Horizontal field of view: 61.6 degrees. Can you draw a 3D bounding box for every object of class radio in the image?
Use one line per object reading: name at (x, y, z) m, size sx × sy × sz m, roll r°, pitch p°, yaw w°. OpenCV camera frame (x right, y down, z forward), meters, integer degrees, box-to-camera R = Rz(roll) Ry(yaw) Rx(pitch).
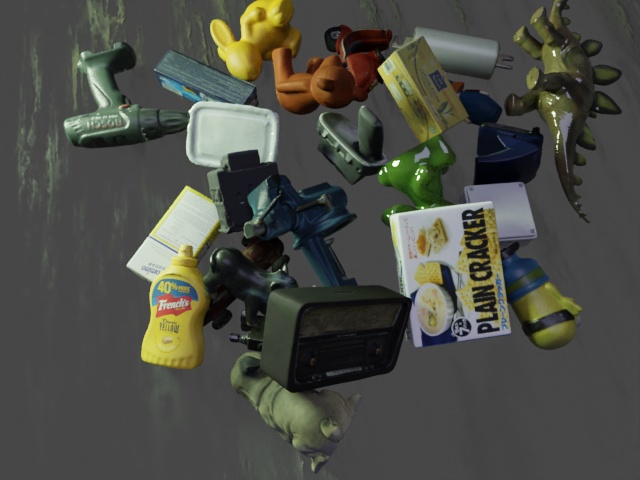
radio at (0.026, 0.138, 0.786) m, size 0.073 × 0.229 × 0.131 m, roll 22°, pitch 105°, yaw 48°

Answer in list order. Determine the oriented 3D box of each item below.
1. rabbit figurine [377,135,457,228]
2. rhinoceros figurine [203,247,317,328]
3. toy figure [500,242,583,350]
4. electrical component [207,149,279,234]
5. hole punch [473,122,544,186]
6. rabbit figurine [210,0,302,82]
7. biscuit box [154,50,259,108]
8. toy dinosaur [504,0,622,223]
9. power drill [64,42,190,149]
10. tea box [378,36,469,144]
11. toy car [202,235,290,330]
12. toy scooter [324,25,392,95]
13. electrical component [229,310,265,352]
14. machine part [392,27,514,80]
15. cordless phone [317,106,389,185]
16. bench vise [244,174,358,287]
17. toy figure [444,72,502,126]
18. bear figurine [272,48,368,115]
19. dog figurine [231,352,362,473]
rabbit figurine at (0.186, -0.074, 0.938) m, size 0.159 × 0.121 × 0.170 m, roll -27°, pitch 85°, yaw -7°
rhinoceros figurine at (-0.086, 0.073, 0.830) m, size 0.190 × 0.112 × 0.073 m, roll 30°, pitch 35°, yaw -2°
toy figure at (0.347, 0.095, 0.886) m, size 0.089 × 0.082 × 0.180 m, roll -35°, pitch 76°, yaw -1°
electrical component at (-0.127, -0.085, 0.921) m, size 0.115 × 0.058 × 0.134 m, roll -16°, pitch 101°, yaw -29°
hole punch at (0.331, -0.139, 0.957) m, size 0.116 × 0.142 × 0.092 m, roll 14°, pitch 66°, yaw 20°
rabbit figurine at (-0.136, -0.390, 1.059) m, size 0.162 × 0.121 × 0.173 m, roll 17°, pitch 69°, yaw 12°
biscuit box at (-0.222, -0.300, 1.053) m, size 0.203 × 0.059 × 0.063 m, roll 27°, pitch 71°, yaw 9°
toy dinosaur at (0.462, -0.270, 1.010) m, size 0.199 × 0.105 × 0.471 m, roll 11°, pitch 80°, yaw -10°
power drill at (-0.377, -0.273, 1.038) m, size 0.232 × 0.086 × 0.207 m, roll -16°, pitch 76°, yaw -4°
tea box at (0.189, -0.274, 0.996) m, size 0.068 × 0.098 × 0.169 m, roll -33°, pitch 97°, yaw -12°
toy car at (-0.142, 0.063, 0.910) m, size 0.089 × 0.053 × 0.202 m, roll 44°, pitch 73°, yaw 12°
toy scooter at (0.090, -0.366, 1.074) m, size 0.135 × 0.075 × 0.184 m, roll -13°, pitch 65°, yaw -1°
electrical component at (-0.087, 0.141, 0.871) m, size 0.102 × 0.045 × 0.078 m, roll 12°, pitch 29°, yaw 9°
machine part at (0.266, -0.373, 1.078) m, size 0.243 × 0.079 × 0.079 m, roll 12°, pitch 68°, yaw 4°
cordless phone at (0.056, -0.193, 0.945) m, size 0.089 × 0.184 × 0.147 m, roll -38°, pitch 73°, yaw -10°
bench vise at (-0.009, 0.002, 0.875) m, size 0.129 × 0.223 × 0.240 m, roll -31°, pitch 84°, yaw 33°
toy figure at (0.276, -0.271, 1.048) m, size 0.155 × 0.057 × 0.064 m, roll 35°, pitch 66°, yaw 18°
bear figurine at (-0.003, -0.295, 0.976) m, size 0.120 × 0.196 × 0.132 m, roll 5°, pitch 88°, yaw -30°
dog figurine at (-0.052, 0.231, 0.782) m, size 0.191 × 0.172 × 0.121 m, roll 33°, pitch 60°, yaw 5°
